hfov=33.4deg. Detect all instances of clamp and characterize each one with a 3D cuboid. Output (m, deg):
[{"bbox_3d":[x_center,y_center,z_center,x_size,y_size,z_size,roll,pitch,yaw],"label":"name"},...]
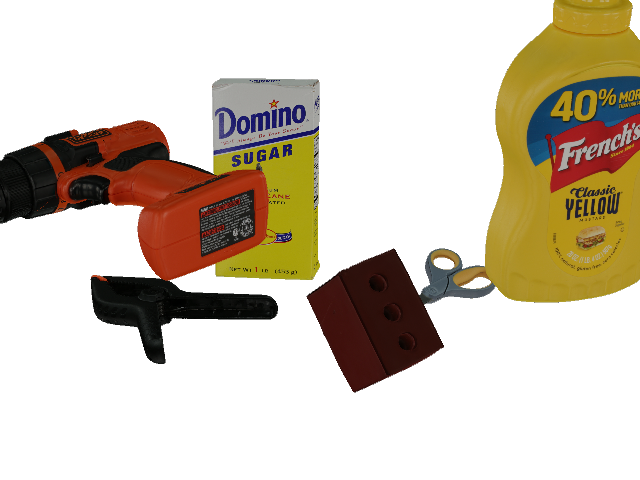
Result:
[{"bbox_3d":[-0.172,0.072,1.091,0.210,0.036,0.164,11,20,33],"label":"clamp"}]

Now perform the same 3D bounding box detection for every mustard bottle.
[{"bbox_3d":[0.146,-0.060,0.601,0.096,0.192,0.058,-7,28,-11],"label":"mustard bottle"}]

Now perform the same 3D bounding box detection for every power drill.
[{"bbox_3d":[-0.144,-0.031,0.746,0.188,0.057,0.184,23,34,39],"label":"power drill"}]

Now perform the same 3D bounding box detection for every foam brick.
[{"bbox_3d":[0.037,0.056,0.731,0.052,0.078,0.051,-22,-9,-34],"label":"foam brick"}]

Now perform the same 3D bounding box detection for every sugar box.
[{"bbox_3d":[-0.048,-0.055,0.955,0.093,0.176,0.048,1,16,7],"label":"sugar box"}]

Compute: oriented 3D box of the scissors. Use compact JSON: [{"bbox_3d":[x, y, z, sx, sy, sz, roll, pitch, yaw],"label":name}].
[{"bbox_3d":[0.121,0.050,1.247,0.201,0.016,0.096,-11,40,-35],"label":"scissors"}]
